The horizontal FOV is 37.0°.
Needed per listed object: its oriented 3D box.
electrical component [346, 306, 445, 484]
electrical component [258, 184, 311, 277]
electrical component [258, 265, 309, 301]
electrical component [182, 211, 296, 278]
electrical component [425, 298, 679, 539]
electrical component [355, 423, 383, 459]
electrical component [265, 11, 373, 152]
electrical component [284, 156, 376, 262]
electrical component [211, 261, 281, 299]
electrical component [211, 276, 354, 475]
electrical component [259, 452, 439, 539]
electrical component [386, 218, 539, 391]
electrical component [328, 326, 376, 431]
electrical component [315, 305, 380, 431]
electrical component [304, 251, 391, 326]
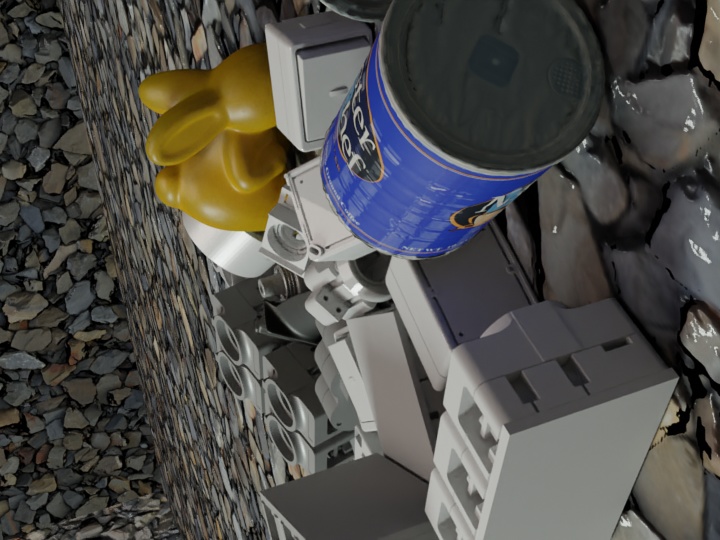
[{"bbox_3d":[0.058,0.112,0.709,0.105,0.060,0.186,163,92,-73],"label":"electrical component"},{"bbox_3d":[-0.047,-0.038,0.881,0.042,0.063,0.081,29,136,8],"label":"electrical component"},{"bbox_3d":[-0.062,0.009,0.987,0.043,0.062,0.043,165,90,-72],"label":"electrical component"},{"bbox_3d":[-0.117,-0.041,1.016,0.060,0.108,0.108,-45,52,25],"label":"electrical component"},{"bbox_3d":[0.089,0.089,0.545,0.150,0.089,0.061,94,154,-47],"label":"electrical component"},{"bbox_3d":[0.040,0.182,0.832,0.108,0.056,0.108,-123,24,-43],"label":"electrical component"},{"bbox_3d":[-0.024,-0.126,0.756,0.061,0.062,0.096,-131,30,-54],"label":"electrical component"},{"bbox_3d":[0.012,-0.049,0.684,0.096,0.061,0.061,-23,80,30],"label":"electrical component"},{"bbox_3d":[-0.129,-0.065,1.136,0.105,0.060,0.186,-137,35,-59],"label":"electrical component"},{"bbox_3d":[-0.079,0.106,1.062,0.186,0.060,0.105,46,149,35],"label":"electrical component"},{"bbox_3d":[0.003,0.172,0.673,0.150,0.089,0.061,-171,67,-71],"label":"electrical component"},{"bbox_3d":[0.062,0.025,0.621,0.061,0.062,0.096,105,145,-58],"label":"electrical component"},{"bbox_3d":[0.021,0.081,0.795,0.062,0.061,0.096,147,107,-72],"label":"electrical component"},{"bbox_3d":[0.000,0.088,0.881,0.138,0.052,0.073,93,155,-45],"label":"electrical component"},{"bbox_3d":[0.000,0.000,0.782,0.058,0.078,0.057,43,148,-12],"label":"electrical component"}]
